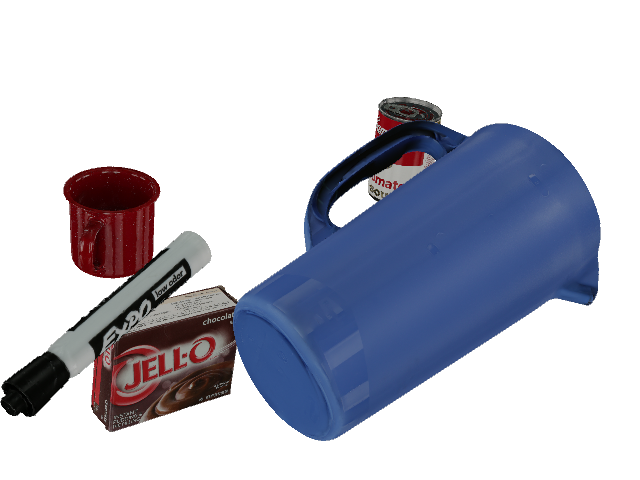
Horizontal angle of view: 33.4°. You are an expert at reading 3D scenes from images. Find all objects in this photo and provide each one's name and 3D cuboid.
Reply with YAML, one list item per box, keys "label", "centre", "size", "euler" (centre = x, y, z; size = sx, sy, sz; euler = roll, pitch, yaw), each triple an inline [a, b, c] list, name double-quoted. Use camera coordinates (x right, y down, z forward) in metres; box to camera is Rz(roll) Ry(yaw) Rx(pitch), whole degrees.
- label: "pitcher"
  centre: [0.057, 0.021, 0.728]
  size: [0.242, 0.145, 0.149]
  euler: [-31, 24, -27]
- label: "pudding box"
  centre: [-0.120, 0.090, 0.830]
  size: [0.113, 0.090, 0.039]
  euler: [-15, 40, -36]
- label: "mug"
  centre: [-0.208, -0.010, 1.047]
  size: [0.093, 0.081, 0.117]
  euler: [9, 31, 5]
- label: "soup can"
  centre: [0.089, -0.095, 1.149]
  size: [0.068, 0.102, 0.068]
  euler: [5, 29, -3]
- label: "marker"
  centre: [-0.093, 0.036, 0.472]
  size: [0.020, 0.020, 0.121]
  euler: [0, 33, 43]
